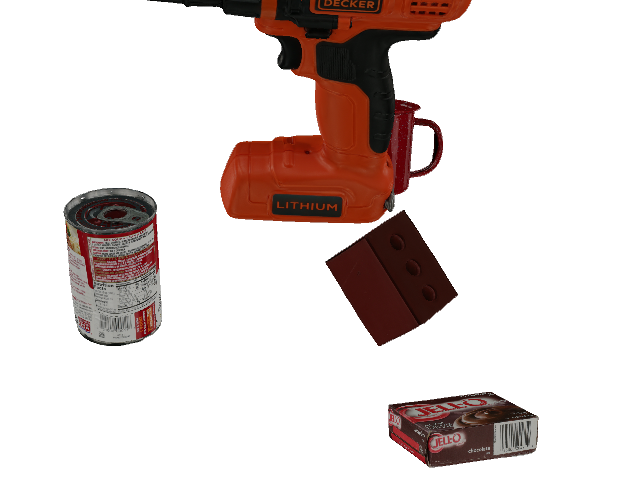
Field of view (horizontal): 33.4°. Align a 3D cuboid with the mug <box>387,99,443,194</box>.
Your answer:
[{"bbox_3d":[0.057,-0.088,1.006,0.117,0.081,0.093,2,15,-2],"label":"mug"}]

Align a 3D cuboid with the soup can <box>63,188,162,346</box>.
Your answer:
[{"bbox_3d":[-0.155,0.020,0.809,0.068,0.102,0.068,1,29,-1],"label":"soup can"}]

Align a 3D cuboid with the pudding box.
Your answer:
[{"bbox_3d":[0.130,0.173,0.986,0.113,0.039,0.090,-2,9,-20],"label":"pudding box"}]

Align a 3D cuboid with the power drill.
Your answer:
[{"bbox_3d":[-0.017,-0.092,0.596,0.184,0.057,0.188,3,-42,-3],"label":"power drill"}]

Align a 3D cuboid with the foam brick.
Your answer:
[{"bbox_3d":[0.053,0.029,0.792,0.052,0.078,0.051,-33,0,-45],"label":"foam brick"}]
